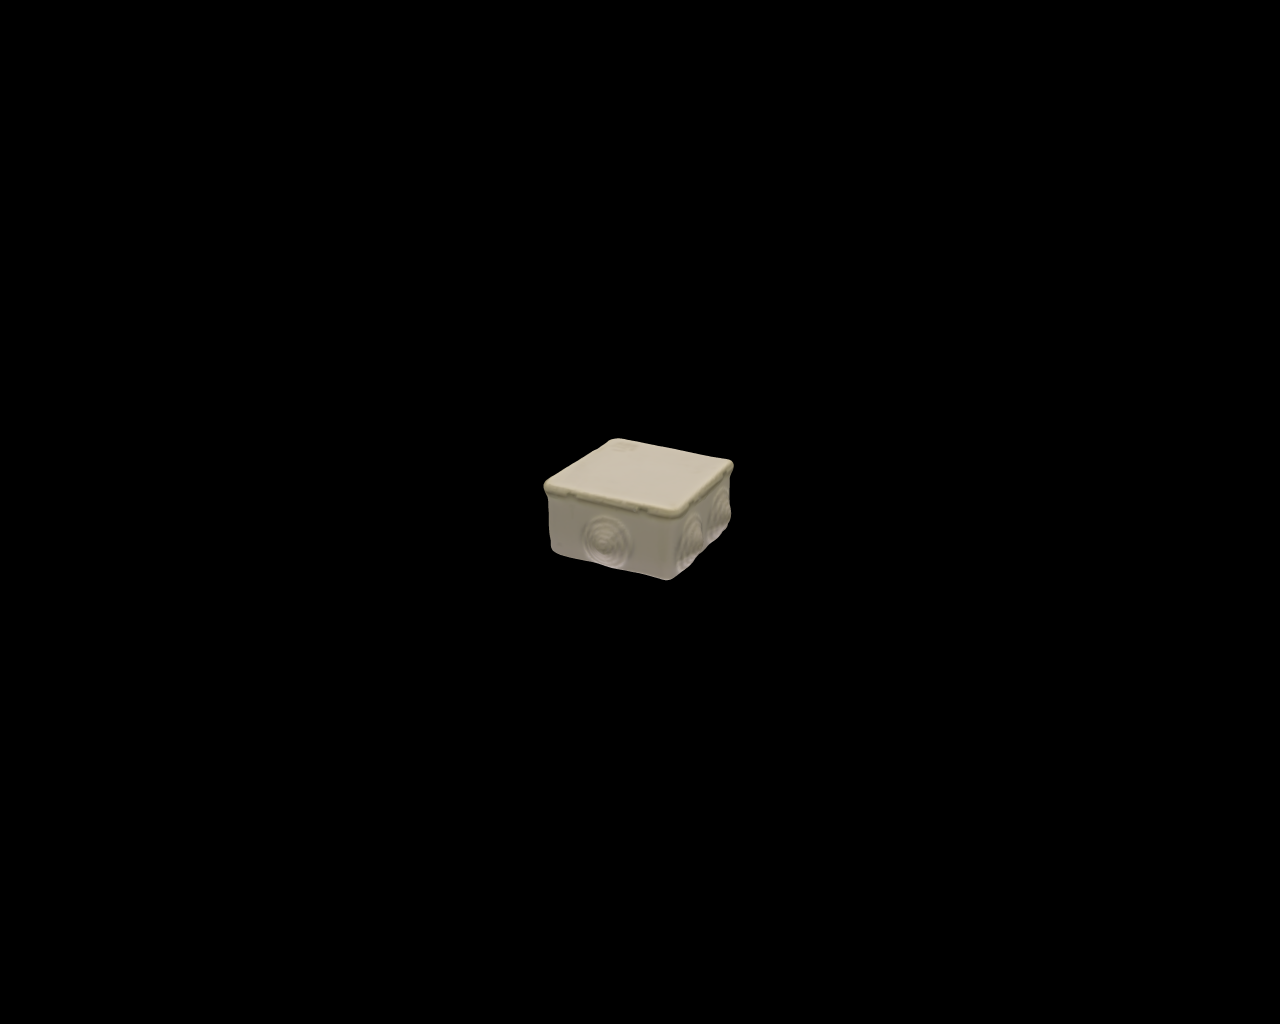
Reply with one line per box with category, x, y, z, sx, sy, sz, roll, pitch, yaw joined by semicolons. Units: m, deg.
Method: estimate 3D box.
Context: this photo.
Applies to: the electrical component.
electrical component;0.001;-0.003;0.650;0.100;0.048;0.100;12;27;25
